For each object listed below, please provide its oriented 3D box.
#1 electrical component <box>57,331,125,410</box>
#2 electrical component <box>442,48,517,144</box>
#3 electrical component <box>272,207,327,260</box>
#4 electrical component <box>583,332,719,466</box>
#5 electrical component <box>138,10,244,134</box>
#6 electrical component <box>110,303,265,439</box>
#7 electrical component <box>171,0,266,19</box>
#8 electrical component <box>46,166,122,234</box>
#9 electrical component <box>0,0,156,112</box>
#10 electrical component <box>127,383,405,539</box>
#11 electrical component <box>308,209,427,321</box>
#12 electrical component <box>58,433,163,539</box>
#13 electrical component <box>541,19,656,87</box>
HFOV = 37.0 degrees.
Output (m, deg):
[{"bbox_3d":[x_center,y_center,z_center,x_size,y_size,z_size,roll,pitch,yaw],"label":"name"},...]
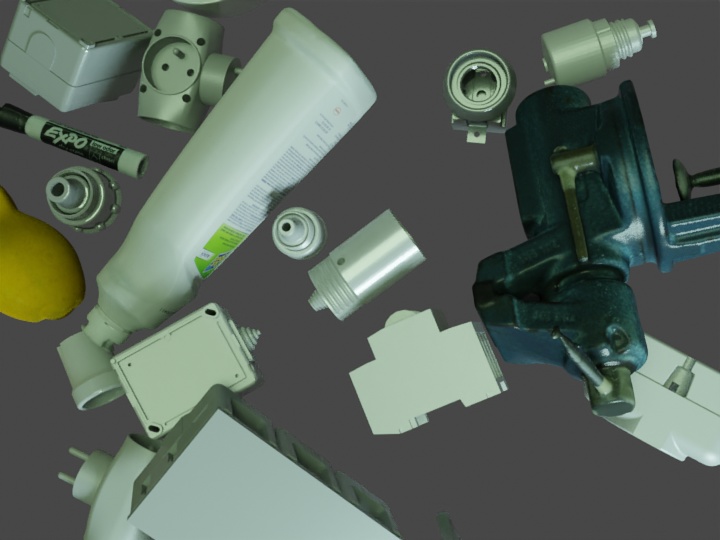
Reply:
[{"bbox_3d":[-0.187,0.069,0.752,0.040,0.040,0.046,-29,76,6],"label":"electrical component"},{"bbox_3d":[0.080,-0.119,0.713,0.048,0.055,0.066,6,87,10],"label":"electrical component"},{"bbox_3d":[-0.043,-0.026,0.724,0.035,0.061,0.035,-1,86,9],"label":"electrical component"},{"bbox_3d":[0.193,0.081,0.682,0.095,0.054,0.059,28,91,10],"label":"electrical component"},{"bbox_3d":[-0.108,-0.134,0.751,0.079,0.044,0.077,14,88,10],"label":"electrical component"},{"bbox_3d":[-0.109,0.066,0.733,0.096,0.061,0.061,-29,83,-2],"label":"electrical component"},{"bbox_3d":[-0.100,-0.228,0.748,0.108,0.060,0.108,-1,86,9],"label":"electrical component"},{"bbox_3d":[-0.198,-0.052,0.751,0.048,0.062,0.048,-1,86,9],"label":"electrical component"},{"bbox_3d":[-0.192,-0.152,0.749,0.062,0.096,0.061,37,120,10],"label":"electrical component"},{"bbox_3d":[-0.060,0.154,0.685,0.150,0.061,0.089,38,94,-15],"label":"electrical component"},{"bbox_3d":[0.000,0.000,0.724,0.081,0.043,0.043,-37,81,5],"label":"electrical component"},{"bbox_3d":[-0.171,0.149,0.742,0.079,0.043,0.077,23,90,10],"label":"electrical component"},{"bbox_3d":[0.156,-0.146,0.711,0.078,0.040,0.040,-18,83,7],"label":"electrical component"}]
